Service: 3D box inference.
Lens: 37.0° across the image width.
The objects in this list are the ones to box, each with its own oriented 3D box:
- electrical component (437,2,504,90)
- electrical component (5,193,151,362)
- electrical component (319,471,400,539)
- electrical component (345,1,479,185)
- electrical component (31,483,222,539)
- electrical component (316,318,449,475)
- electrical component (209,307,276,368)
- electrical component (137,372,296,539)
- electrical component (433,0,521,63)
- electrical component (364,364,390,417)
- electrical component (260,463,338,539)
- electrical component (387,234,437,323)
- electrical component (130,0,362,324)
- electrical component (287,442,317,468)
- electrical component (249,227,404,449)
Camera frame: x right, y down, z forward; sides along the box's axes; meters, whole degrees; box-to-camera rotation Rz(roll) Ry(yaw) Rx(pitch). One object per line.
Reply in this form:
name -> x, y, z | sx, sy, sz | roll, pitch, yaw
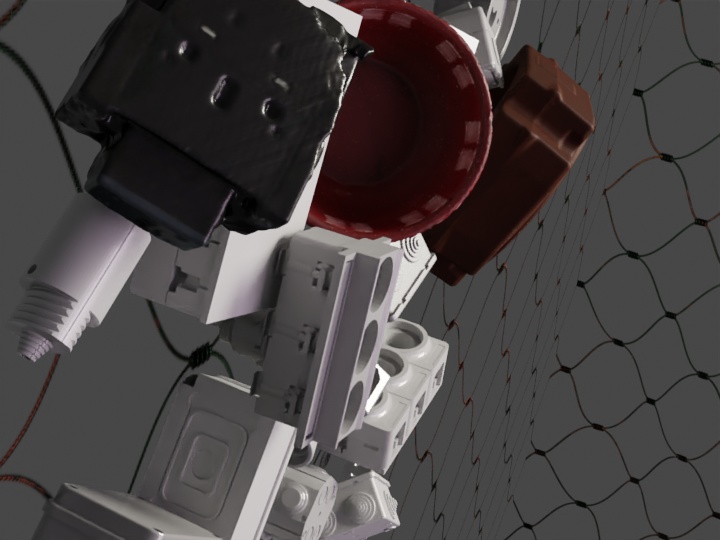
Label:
electrical component -> 0.066, -0.177, 0.898 | 0.062, 0.096, 0.061 | 25, 53, -73
electrical component -> -0.140, 0.008, 0.519 | 0.043, 0.043, 0.081 | 76, 37, -60
electrical component -> -0.012, 0.244, 1.075 | 0.099, 0.100, 0.048 | 57, 13, -68
electrical component -> 0.017, -0.118, 0.809 | 0.089, 0.062, 0.150 | 14, 95, -46
electrical component -> -0.139, 0.170, 0.637 | 0.057, 0.078, 0.113 | -65, 162, -9
electrical component -> 0.016, 0.113, 1.033 | 0.150, 0.089, 0.061 | -49, 152, -51
electrical component -> -0.075, 0.036, 0.718 | 0.048, 0.062, 0.048 | 18, 90, -74
electrical component -> -0.095, 0.134, 0.734 | 0.113, 0.078, 0.057 | -69, 160, -5
electrical component -> 0.101, -0.236, 0.976 | 0.108, 0.060, 0.108 | 19, 90, -73
electrical component -> -0.033, 0.089, 0.900 | 0.076, 0.083, 0.047 | -33, -164, 46
electrical component -> -0.058, 0.211, 0.974 | 0.080, 0.051, 0.080 | 19, 90, -73
electrical component -> 0.000, 0.000, 0.855 | 0.099, 0.100, 0.048 | -53, 126, -45
electrical component -> -0.068, -0.071, 0.628 | 0.105, 0.060, 0.186 | -12, 119, -70
electrical component -> -0.050, 0.137, 0.941 | 0.065, 0.044, 0.044 | -53, 156, -57
electrical component -> -0.022, 0.039, 0.667 | 0.079, 0.063, 0.121 | -23, 128, -67
